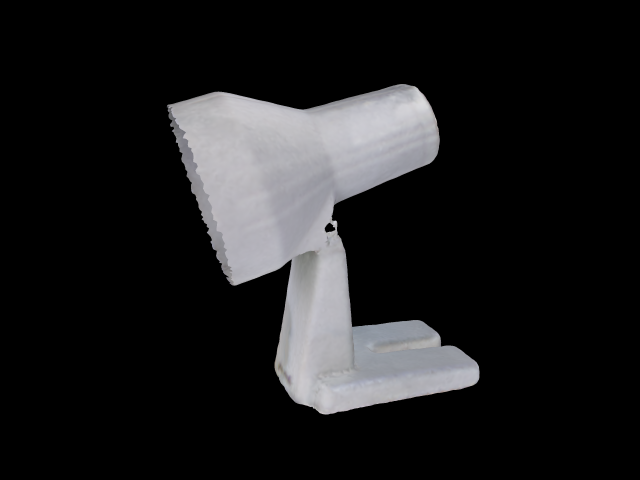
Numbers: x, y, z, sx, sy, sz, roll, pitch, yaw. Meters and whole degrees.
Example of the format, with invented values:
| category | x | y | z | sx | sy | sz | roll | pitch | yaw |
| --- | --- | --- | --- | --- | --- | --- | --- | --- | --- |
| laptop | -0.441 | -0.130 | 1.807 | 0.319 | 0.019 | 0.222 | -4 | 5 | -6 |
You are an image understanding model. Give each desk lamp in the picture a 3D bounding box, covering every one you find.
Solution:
| category | x | y | z | sx | sy | sz | roll | pitch | yaw |
| --- | --- | --- | --- | --- | --- | --- | --- | --- | --- |
| desk lamp | 0.004 | 0.001 | 0.400 | 0.203 | 0.214 | 0.117 | -5 | 15 | -18 |
